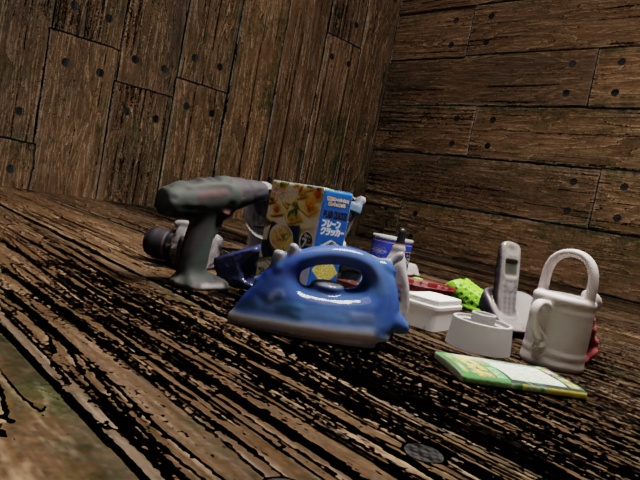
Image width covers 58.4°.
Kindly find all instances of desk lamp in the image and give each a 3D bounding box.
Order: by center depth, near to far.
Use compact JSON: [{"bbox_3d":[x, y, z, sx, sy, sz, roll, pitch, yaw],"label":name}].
[{"bbox_3d":[-0.134,-0.028,1.324,0.118,0.213,0.203,10,4,-18],"label":"desk lamp"}]

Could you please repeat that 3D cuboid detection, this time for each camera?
[{"bbox_3d":[-0.296,0.005,1.228,0.136,0.101,0.143,12,4,14],"label":"camera"}]

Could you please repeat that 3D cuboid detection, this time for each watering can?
[{"bbox_3d":[0.402,0.111,0.945,0.100,0.194,0.173,13,4,30],"label":"watering can"}]

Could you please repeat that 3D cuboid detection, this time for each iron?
[{"bbox_3d":[0.004,0.069,0.835,0.259,0.141,0.118,10,4,-16],"label":"iron"}]

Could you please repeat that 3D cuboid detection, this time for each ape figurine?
[{"bbox_3d":[0.461,0.169,1.015,0.078,0.092,0.076,10,4,-11],"label":"ape figurine"}]

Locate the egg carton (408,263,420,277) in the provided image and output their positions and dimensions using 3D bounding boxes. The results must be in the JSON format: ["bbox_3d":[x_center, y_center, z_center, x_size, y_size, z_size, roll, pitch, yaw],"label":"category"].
[{"bbox_3d":[0.206,0.091,1.611,0.107,0.069,0.151,14,5,39],"label":"egg carton"}]

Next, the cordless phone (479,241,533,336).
[{"bbox_3d":[0.404,0.100,1.170,0.148,0.185,0.093,8,5,-31],"label":"cordless phone"}]

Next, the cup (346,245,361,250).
[{"bbox_3d":[0.041,0.058,1.441,0.118,0.095,0.091,11,4,-2],"label":"cup"}]

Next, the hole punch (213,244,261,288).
[{"bbox_3d":[-0.155,0.043,1.139,0.101,0.091,0.109,12,4,12],"label":"hole punch"}]

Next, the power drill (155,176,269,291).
[{"bbox_3d":[-0.196,-0.018,1.035,0.075,0.208,0.230,14,5,39],"label":"power drill"}]

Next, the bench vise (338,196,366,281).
[{"bbox_3d":[0.017,0.006,1.201,0.208,0.220,0.121,9,4,-30],"label":"bench vise"}]

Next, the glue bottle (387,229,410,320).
[{"bbox_3d":[0.125,0.065,0.989,0.078,0.173,0.037,10,4,-17],"label":"glue bottle"}]
